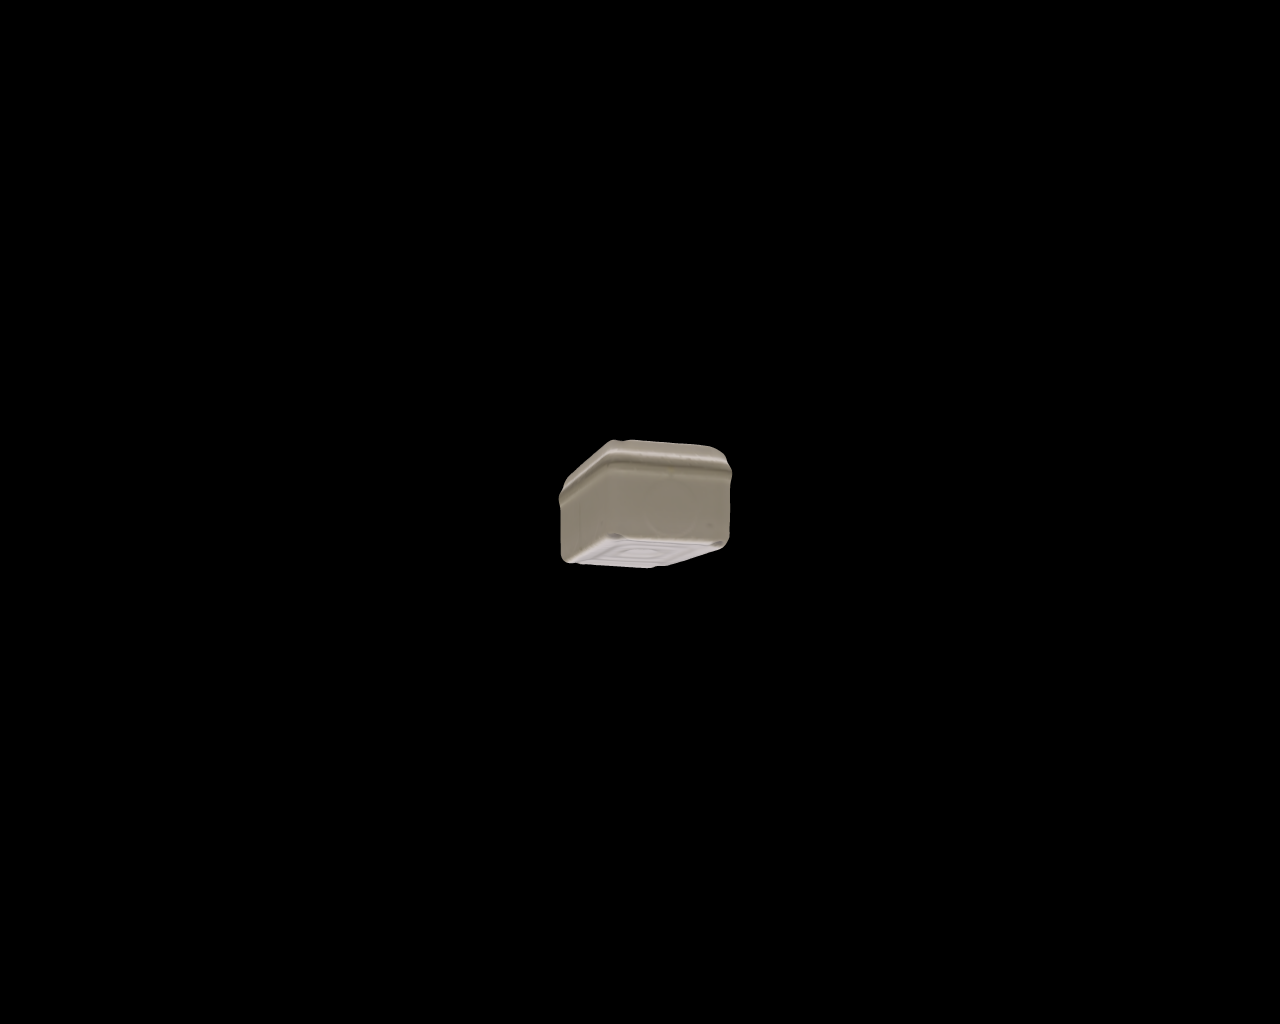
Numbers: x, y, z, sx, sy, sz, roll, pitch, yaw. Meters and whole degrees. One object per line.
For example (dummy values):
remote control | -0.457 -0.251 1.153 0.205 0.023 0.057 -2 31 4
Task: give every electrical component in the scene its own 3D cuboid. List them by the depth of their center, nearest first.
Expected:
electrical component | 0.001 -0.003 0.650 0.078 0.057 0.113 4 -12 -19
